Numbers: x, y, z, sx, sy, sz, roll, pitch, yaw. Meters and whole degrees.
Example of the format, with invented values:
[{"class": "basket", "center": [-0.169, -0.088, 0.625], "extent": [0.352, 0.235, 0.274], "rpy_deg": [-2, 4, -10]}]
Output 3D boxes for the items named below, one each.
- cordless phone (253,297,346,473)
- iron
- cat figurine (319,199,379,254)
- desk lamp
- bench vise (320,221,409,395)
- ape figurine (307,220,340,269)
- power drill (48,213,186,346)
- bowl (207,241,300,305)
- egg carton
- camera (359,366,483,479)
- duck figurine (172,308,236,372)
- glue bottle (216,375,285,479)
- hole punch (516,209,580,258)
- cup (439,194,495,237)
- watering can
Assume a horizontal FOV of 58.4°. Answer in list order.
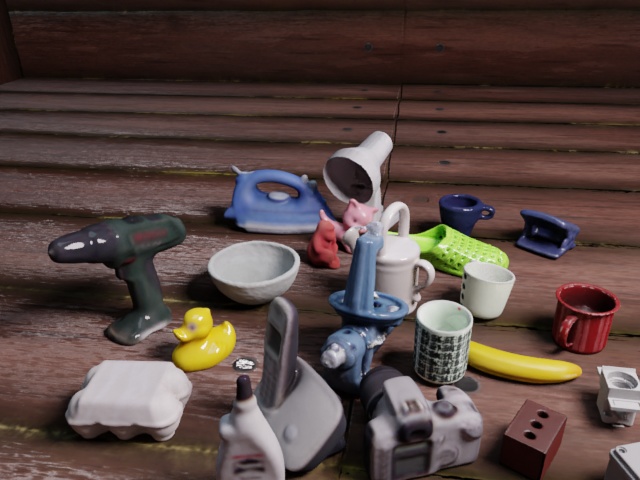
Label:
[{"class": "cordless phone", "center": [-0.031, 0.174, 0.705], "extent": [0.094, 0.185, 0.147], "rpy_deg": [-18, 31, -30]}, {"class": "iron", "center": [-0.086, -0.098, 1.301], "extent": [0.258, 0.141, 0.118], "rpy_deg": [3, 27, 8]}, {"class": "cat figurine", "center": [0.057, -0.037, 1.202], "extent": [0.127, 0.118, 0.067], "rpy_deg": [5, 27, 11]}, {"class": "desk lamp", "center": [0.102, -0.121, 1.262], "extent": [0.117, 0.214, 0.204], "rpy_deg": [14, 30, 28]}, {"class": "bench vise", "center": [0.068, 0.097, 0.818], "extent": [0.121, 0.220, 0.207], "rpy_deg": [2, 27, 7]}, {"class": "ape figurine", "center": [0.011, 0.004, 1.150], "extent": [0.076, 0.092, 0.078], "rpy_deg": [13, 30, 25]}, {"class": "power drill", "center": [-0.309, 0.057, 0.922], "extent": [0.075, 0.208, 0.230], "rpy_deg": [16, 31, 31]}, {"class": "bowl", "center": [-0.118, 0.069, 1.042], "extent": [0.167, 0.075, 0.167], "rpy_deg": [-1, 26, 1]}, {"class": "egg carton", "center": [-0.251, 0.213, 0.763], "extent": [0.150, 0.069, 0.107], "rpy_deg": [0, 27, 2]}, {"class": "camera", "center": [0.113, 0.212, 0.720], "extent": [0.143, 0.101, 0.136], "rpy_deg": [-7, 27, -12]}, {"class": "duck figurine", "center": [-0.181, 0.143, 0.883], "extent": [0.105, 0.086, 0.077], "rpy_deg": [-21, 33, -34]}, {"class": "glue bottle", "center": [-0.080, 0.218, 0.631], "extent": [0.078, 0.173, 0.037], "rpy_deg": [-5, 27, -9]}, {"class": "hole punch", "center": [0.476, -0.026, 1.197], "extent": [0.101, 0.091, 0.108], "rpy_deg": [-24, 35, -38]}, {"class": "cup", "center": [0.311, -0.040, 1.225], "extent": [0.117, 0.095, 0.092], "rpy_deg": [10, 28, 20]}, {"class": "watering can", "center": [0.115, 0.026, 0.987], "extent": [0.172, 0.194, 0.101], "rpy_deg": [7, 28, 15]}]
